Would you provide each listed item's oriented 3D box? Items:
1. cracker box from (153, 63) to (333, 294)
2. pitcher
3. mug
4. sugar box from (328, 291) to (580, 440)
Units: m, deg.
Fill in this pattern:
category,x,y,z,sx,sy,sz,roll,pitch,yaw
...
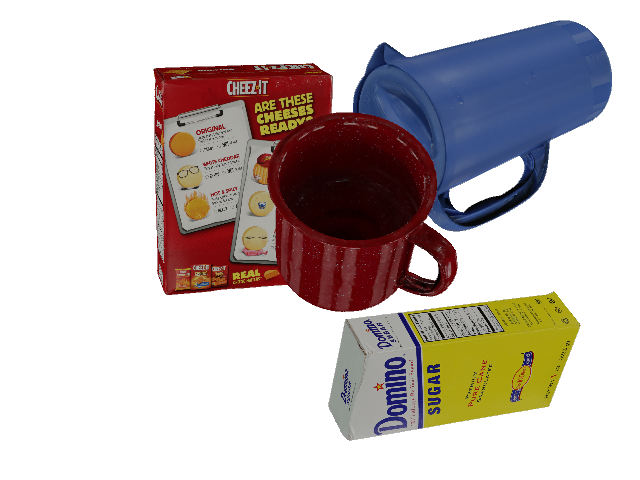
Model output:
category,x,y,z,sx,sy,sz,roll,pitch,yaw
cracker box,-0.078,-0.061,1.043,0.164,0.214,0.072,-4,21,-17
pitcher,0.165,-0.123,1.024,0.242,0.149,0.145,-22,45,-29
mug,0.026,-0.007,0.608,0.117,0.093,0.081,29,-31,15
sugar box,0.099,0.094,0.800,0.176,0.093,0.048,-8,40,-21
